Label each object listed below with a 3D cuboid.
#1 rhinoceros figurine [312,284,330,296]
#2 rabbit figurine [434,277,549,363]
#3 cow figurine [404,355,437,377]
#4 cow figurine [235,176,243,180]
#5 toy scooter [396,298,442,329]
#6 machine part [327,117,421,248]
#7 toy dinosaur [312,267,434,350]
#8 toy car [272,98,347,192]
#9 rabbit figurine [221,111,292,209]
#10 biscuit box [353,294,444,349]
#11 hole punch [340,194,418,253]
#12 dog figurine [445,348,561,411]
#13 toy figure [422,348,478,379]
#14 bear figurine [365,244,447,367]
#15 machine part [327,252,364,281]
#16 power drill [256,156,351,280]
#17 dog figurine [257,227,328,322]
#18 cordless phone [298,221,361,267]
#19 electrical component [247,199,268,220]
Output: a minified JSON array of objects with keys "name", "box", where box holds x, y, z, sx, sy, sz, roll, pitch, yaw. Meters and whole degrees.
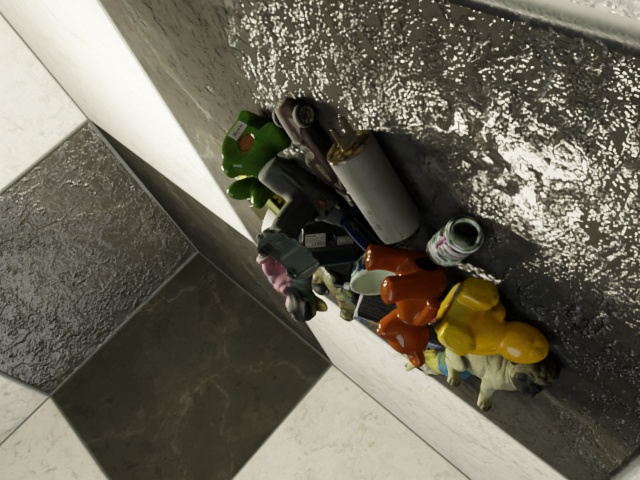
[{"name":"rhinoceros figurine","box":[-0.037,0.078,1.477,0.190,0.112,0.073,42,169,-27]},{"name":"rabbit figurine","box":[0.278,0.153,0.875,0.173,0.122,0.162,22,164,8]},{"name":"cow figurine","box":[0.241,0.277,1.349,0.194,0.085,0.127,48,159,-25]},{"name":"cow figurine","box":[-0.147,-0.137,1.251,0.098,0.068,0.167,50,173,-22]},{"name":"toy scooter","box":[0.186,0.118,0.999,0.135,0.075,0.183,61,-179,31]},{"name":"machine part","box":[0.083,-0.077,0.805,0.079,0.079,0.243,22,153,54]},{"name":"toy dinosaur","box":[0.083,0.124,1.303,0.472,0.105,0.198,37,162,20]},{"name":"toy car","box":[-0.009,-0.150,0.901,0.089,0.053,0.202,17,149,54]},{"name":"rabbit figurine","box":[-0.106,-0.138,1.041,0.121,0.159,0.170,22,171,31]},{"name":"biscuit box","box":[0.175,0.169,1.137,0.203,0.063,0.059,20,164,0]},{"name":"hole punch","box":[0.091,-0.016,0.940,0.142,0.092,0.116,42,169,-6]},{"name":"dog figurine","box":[0.320,0.208,0.972,0.172,0.121,0.190,38,150,10]},{"name":"toy figure","box":[0.289,0.262,1.196,0.082,0.089,0.180,59,154,-7]},{"name":"bear figurine","box":[0.129,0.112,0.877,0.120,0.132,0.195,-111,29,-49]},{"name":"machine part","box":[0.047,0.047,1.196,0.139,0.084,0.039,14,-169,20]},{"name":"power drill","box":[-0.019,-0.032,0.949,0.232,0.207,0.086,38,138,-21]},{"name":"dog figurine","box":[-0.058,0.084,1.255,0.192,0.108,0.219,-90,-21,-58]},{"name":"cordless phone","box":[-0.003,-0.003,1.138,0.184,0.147,0.088,-154,59,-73]},{"name":"electrical component","box":[-0.154,-0.093,1.452,0.078,0.045,0.102,-20,122,42]}]
